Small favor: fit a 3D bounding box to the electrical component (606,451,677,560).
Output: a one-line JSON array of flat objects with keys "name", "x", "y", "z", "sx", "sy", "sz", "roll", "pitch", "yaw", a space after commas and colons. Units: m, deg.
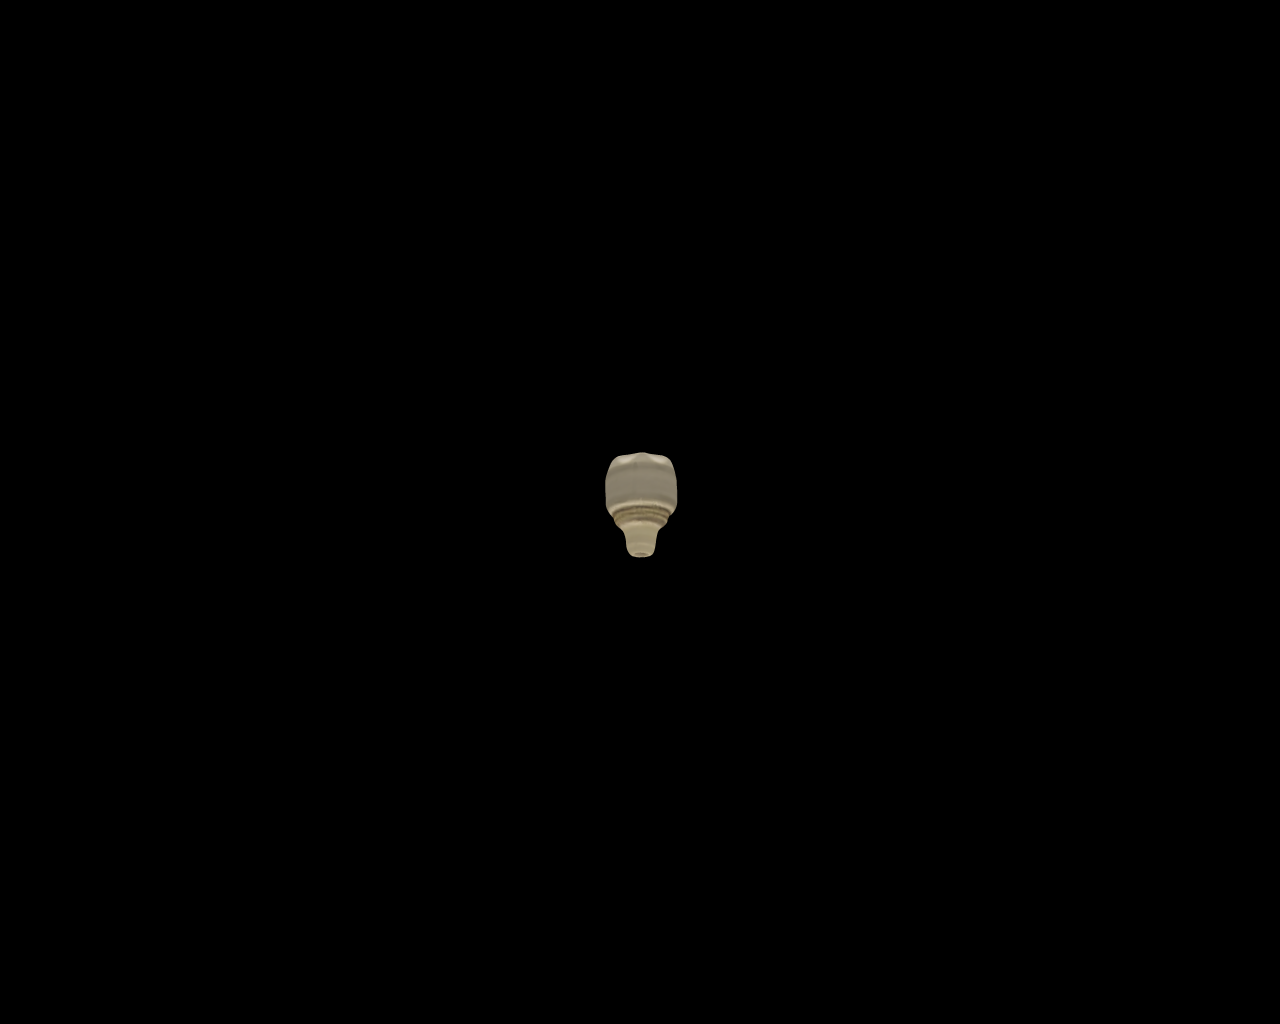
[{"name": "electrical component", "x": 0.001, "y": -0.003, "z": 0.650, "sx": 0.043, "sy": 0.062, "sz": 0.043, "roll": 0, "pitch": -19, "yaw": 0}]
